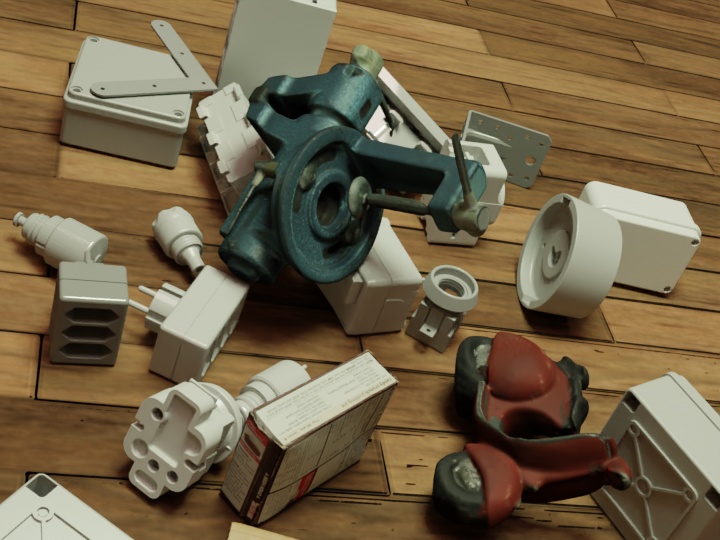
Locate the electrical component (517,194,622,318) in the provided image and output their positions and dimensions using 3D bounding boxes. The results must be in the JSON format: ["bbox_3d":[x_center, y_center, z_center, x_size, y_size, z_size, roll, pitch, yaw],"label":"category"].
[{"bbox_3d":[0.193,-0.008,0.967,0.060,0.108,0.108,17,38,-15],"label":"electrical component"}]

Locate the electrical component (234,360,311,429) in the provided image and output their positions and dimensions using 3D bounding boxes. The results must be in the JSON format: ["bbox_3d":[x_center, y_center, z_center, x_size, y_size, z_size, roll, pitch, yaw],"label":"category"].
[{"bbox_3d":[-0.068,0.095,0.773,0.040,0.040,0.078,40,42,22],"label":"electrical component"}]

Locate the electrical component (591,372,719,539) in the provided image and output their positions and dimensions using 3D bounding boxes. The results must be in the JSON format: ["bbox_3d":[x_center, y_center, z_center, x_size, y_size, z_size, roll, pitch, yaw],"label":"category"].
[{"bbox_3d":[0.227,0.151,0.789,0.056,0.108,0.108,-12,49,-31],"label":"electrical component"}]

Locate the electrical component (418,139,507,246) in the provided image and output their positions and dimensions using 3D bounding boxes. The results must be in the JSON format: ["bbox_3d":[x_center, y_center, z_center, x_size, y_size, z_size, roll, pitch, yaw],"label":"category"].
[{"bbox_3d":[0.098,-0.071,1.007,0.056,0.089,0.050,4,41,-21],"label":"electrical component"}]

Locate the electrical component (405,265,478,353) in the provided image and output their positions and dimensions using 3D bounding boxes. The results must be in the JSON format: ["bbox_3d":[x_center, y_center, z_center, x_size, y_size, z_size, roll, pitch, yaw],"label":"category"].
[{"bbox_3d":[0.070,0.030,0.901,0.048,0.055,0.066,29,38,9],"label":"electrical component"}]

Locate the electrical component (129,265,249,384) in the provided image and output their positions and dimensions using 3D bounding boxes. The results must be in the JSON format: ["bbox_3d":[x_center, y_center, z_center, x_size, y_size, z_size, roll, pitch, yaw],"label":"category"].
[{"bbox_3d":[-0.137,0.034,0.807,0.076,0.047,0.083,25,38,3],"label":"electrical component"}]

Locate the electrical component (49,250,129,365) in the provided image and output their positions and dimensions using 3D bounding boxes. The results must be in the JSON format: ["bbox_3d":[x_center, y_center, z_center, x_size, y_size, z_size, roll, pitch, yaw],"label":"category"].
[{"bbox_3d":[-0.198,0.019,0.781,0.047,0.065,0.076,5,41,-20],"label":"electrical component"}]

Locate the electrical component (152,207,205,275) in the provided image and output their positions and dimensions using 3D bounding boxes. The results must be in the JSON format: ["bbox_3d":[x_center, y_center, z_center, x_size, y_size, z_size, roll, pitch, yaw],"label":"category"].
[{"bbox_3d":[-0.144,-0.021,0.880,0.035,0.035,0.061,-11,51,-35],"label":"electrical component"}]

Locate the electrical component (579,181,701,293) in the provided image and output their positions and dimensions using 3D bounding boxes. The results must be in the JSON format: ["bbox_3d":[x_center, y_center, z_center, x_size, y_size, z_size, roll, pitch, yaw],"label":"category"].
[{"bbox_3d":[0.263,-0.030,1.045,0.113,0.078,0.057,12,36,-11],"label":"electrical component"}]

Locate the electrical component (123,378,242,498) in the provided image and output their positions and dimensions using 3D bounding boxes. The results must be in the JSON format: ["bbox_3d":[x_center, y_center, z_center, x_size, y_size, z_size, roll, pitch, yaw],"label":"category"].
[{"bbox_3d":[-0.114,0.107,0.715,0.058,0.078,0.057,34,21,14],"label":"electrical component"}]

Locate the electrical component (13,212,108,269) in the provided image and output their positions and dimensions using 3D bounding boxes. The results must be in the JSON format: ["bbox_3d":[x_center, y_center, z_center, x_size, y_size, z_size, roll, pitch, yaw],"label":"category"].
[{"bbox_3d":[-0.233,-0.022,0.835,0.078,0.040,0.040,27,38,7],"label":"electrical component"}]

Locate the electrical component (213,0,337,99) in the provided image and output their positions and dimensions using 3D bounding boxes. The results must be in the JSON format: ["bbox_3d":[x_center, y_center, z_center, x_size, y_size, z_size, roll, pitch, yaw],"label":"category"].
[{"bbox_3d":[-0.085,-0.210,1.037,0.089,0.150,0.061,12,40,-12],"label":"electrical component"}]

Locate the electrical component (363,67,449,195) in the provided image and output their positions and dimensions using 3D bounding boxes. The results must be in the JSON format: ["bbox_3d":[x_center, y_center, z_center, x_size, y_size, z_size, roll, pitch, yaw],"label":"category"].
[{"bbox_3d":[0.025,-0.138,1.043,0.121,0.079,0.063,47,68,-3],"label":"electrical component"}]

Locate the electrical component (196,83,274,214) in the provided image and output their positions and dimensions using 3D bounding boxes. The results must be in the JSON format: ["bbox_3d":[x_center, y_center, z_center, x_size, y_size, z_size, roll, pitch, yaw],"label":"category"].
[{"bbox_3d":[-0.103,-0.108,0.969,0.079,0.063,0.121,-29,49,4],"label":"electrical component"}]

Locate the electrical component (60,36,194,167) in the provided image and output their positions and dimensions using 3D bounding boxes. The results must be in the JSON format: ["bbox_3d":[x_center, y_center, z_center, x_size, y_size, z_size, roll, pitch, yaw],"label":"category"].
[{"bbox_3d":[-0.211,-0.155,0.989,0.109,0.056,0.108,12,39,-12],"label":"electrical component"}]

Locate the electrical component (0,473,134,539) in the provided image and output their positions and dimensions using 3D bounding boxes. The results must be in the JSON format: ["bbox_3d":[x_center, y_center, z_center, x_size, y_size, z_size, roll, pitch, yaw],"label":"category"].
[{"bbox_3d":[-0.178,0.187,0.599,0.109,0.056,0.109,32,39,13],"label":"electrical component"}]

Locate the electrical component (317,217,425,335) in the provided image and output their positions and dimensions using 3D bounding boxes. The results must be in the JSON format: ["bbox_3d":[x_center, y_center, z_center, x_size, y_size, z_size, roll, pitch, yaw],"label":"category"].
[{"bbox_3d":[0.000,0.000,0.899,0.061,0.061,0.096,-4,45,-29],"label":"electrical component"}]
